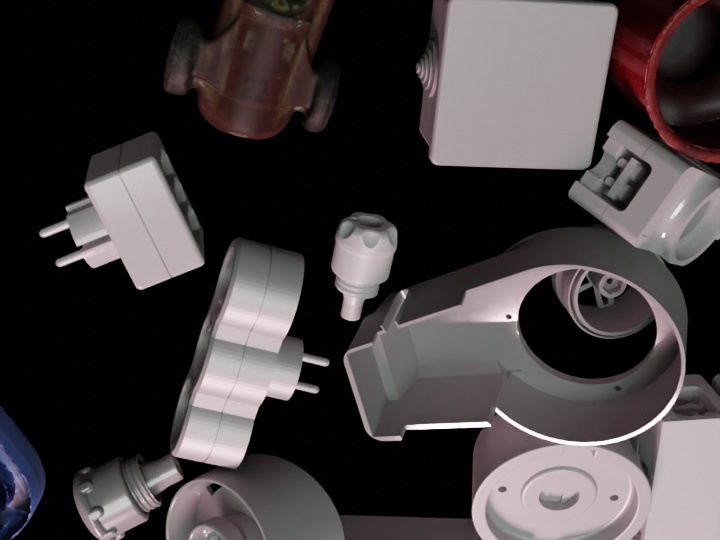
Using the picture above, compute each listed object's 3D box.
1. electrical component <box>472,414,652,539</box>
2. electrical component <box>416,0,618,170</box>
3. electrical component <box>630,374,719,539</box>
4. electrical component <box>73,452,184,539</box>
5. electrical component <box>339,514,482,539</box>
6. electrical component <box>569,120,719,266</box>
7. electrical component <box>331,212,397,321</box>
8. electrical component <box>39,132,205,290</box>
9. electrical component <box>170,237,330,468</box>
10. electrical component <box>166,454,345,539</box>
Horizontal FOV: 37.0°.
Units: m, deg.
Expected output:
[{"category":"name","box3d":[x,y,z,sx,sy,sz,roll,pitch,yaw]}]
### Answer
[{"category":"electrical component","box3d":[0.121,0.126,0.672,0.108,0.060,0.108,0,126,0]},{"category":"electrical component","box3d":[0.080,-0.103,0.570,0.100,0.048,0.099,1,115,-9]},{"category":"electrical component","box3d":[0.225,0.159,0.707,0.105,0.060,0.186,-2,115,-8]},{"category":"electrical component","box3d":[-0.137,0.131,0.647,0.062,0.048,0.048,-26,116,-4]},{"category":"electrical component","box3d":[0.024,0.220,0.706,0.109,0.056,0.108,4,114,-11]},{"category":"electrical component","box3d":[0.165,-0.039,0.585,0.089,0.056,0.050,8,120,-53]},{"category":"electrical component","box3d":[0.000,0.000,0.613,0.035,0.035,0.061,6,116,-12]},{"category":"electrical component","box3d":[-0.131,-0.025,0.573,0.077,0.047,0.065,-22,116,1]},{"category":"electrical component","box3d":[-0.055,0.053,0.618,0.074,0.052,0.138,15,111,-15]},{"category":"electrical component","box3d":[-0.067,0.163,0.649,0.064,0.099,0.099,-11,125,-50]}]
